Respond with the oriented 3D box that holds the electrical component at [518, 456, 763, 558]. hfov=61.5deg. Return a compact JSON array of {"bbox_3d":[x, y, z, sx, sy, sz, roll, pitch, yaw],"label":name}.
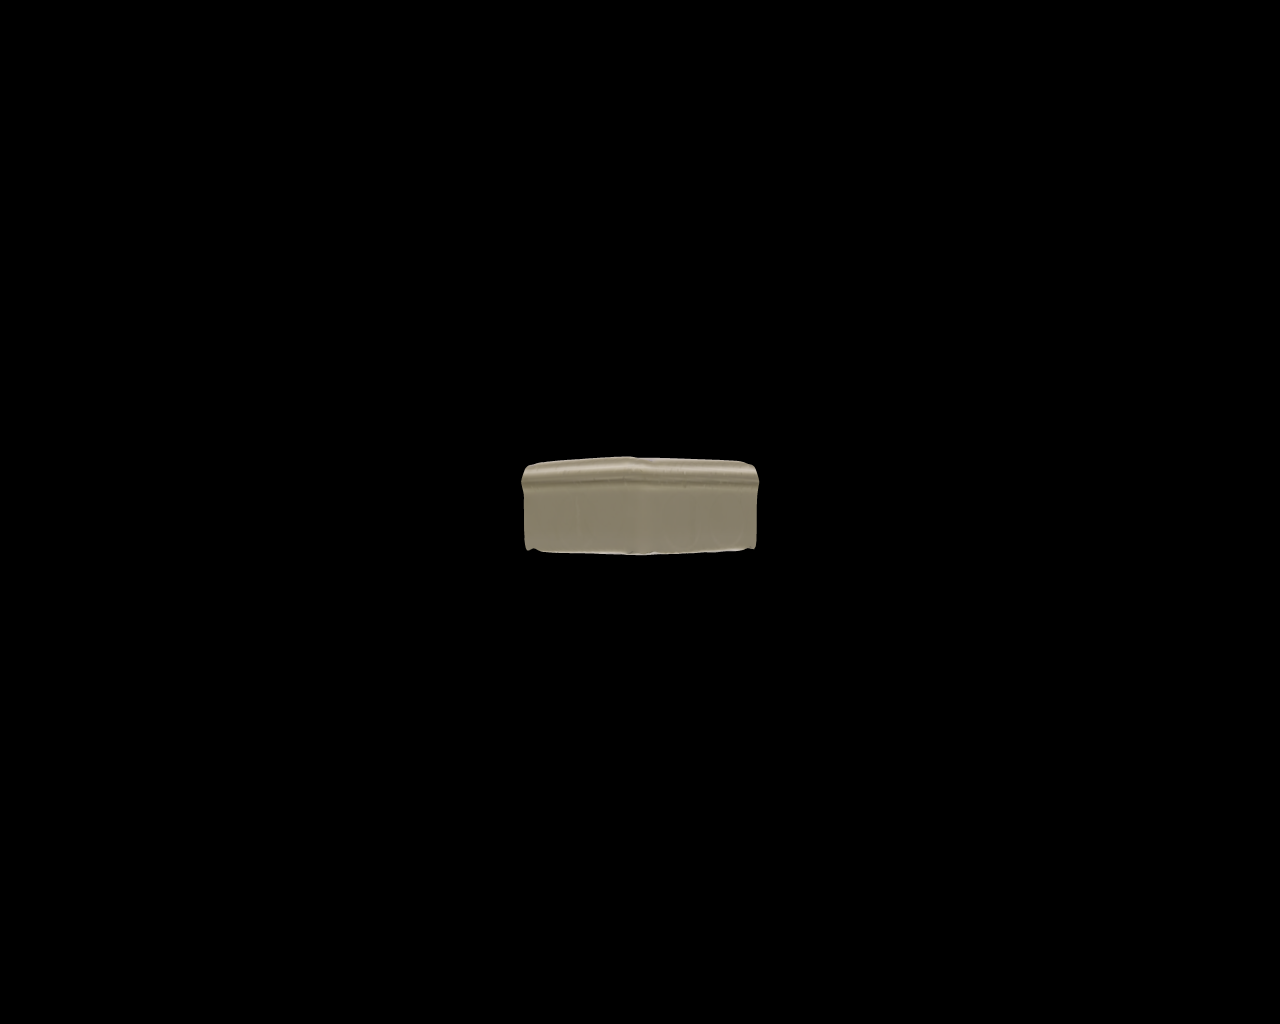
[{"bbox_3d":[0.001,-0.003,0.650,0.108,0.056,0.109,0,0,44],"label":"electrical component"}]
